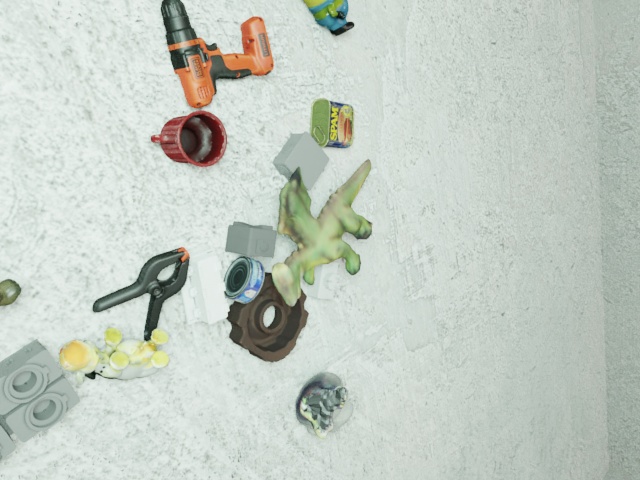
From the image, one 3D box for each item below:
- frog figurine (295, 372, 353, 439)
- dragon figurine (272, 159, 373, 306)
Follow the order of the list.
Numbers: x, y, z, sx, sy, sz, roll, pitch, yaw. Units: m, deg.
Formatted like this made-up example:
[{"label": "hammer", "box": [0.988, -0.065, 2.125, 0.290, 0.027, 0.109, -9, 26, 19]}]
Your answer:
[{"label": "frog figurine", "box": [0.013, 0.368, 1.161, 0.158, 0.123, 0.139, 55, 42, -75]}, {"label": "dragon figurine", "box": [0.003, -0.052, 1.040, 0.238, 0.122, 0.418, 49, 51, -51]}]
